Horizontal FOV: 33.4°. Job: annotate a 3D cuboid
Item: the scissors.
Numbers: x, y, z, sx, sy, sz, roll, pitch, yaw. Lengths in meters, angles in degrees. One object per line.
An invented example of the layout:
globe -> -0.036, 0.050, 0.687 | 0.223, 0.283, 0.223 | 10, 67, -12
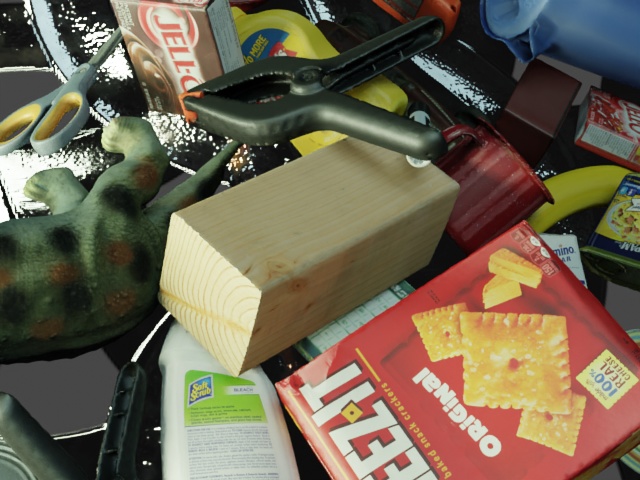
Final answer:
scissors -> -0.213, -0.127, 0.884 | 0.096, 0.016, 0.201 | -15, 35, 15

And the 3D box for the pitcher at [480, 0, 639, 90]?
pitcher -> 0.279, -0.215, 0.966 | 0.242, 0.149, 0.145 | 17, 29, -23

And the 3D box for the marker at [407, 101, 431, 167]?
marker -> 0.076, -0.084, 0.821 | 0.020, 0.020, 0.121 | 19, 23, -2

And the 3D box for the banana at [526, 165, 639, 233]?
banana -> 0.221, -0.027, 0.923 | 0.197, 0.037, 0.070 | -12, 64, -19

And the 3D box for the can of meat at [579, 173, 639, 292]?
can of meat -> 0.276, -0.003, 0.873 | 0.102, 0.057, 0.084 | 22, 77, 47

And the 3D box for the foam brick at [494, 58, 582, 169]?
foam brick -> 0.191, -0.113, 0.958 | 0.051, 0.053, 0.078 | 29, 57, 4

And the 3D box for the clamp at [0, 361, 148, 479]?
clamp -> -0.141, 0.163, 0.708 | 0.120, 0.039, 0.171 | -21, 91, -42

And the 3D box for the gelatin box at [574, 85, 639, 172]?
gelatin box -> 0.271, -0.101, 0.963 | 0.073, 0.030, 0.089 | 24, 33, 3

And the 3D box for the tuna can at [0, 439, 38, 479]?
tuna can -> -0.219, 0.176, 0.702 | 0.086, 0.034, 0.086 | 6, 59, -10

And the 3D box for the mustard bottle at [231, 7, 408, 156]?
mustard bottle -> -0.026, -0.136, 0.894 | 0.192, 0.096, 0.058 | 39, 33, 11

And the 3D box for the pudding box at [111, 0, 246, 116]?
pudding box -> -0.108, -0.152, 0.858 | 0.090, 0.113, 0.039 | 13, 50, 27

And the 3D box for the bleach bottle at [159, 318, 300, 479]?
bleach bottle -> -0.059, 0.144, 0.744 | 0.102, 0.068, 0.251 | 1, 58, -15

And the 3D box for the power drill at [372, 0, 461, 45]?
power drill -> 0.143, -0.269, 1.036 | 0.184, 0.057, 0.187 | 37, 57, 10

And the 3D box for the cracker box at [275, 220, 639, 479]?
cracker box -> 0.102, 0.109, 0.715 | 0.213, 0.072, 0.164 | -33, 63, -8

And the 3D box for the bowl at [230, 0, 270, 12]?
bowl -> -0.091, -0.260, 0.974 | 0.162, 0.055, 0.162 | 6, 59, -10

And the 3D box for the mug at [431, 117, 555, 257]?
mug -> 0.121, -0.044, 0.853 | 0.081, 0.117, 0.093 | -41, 42, 5

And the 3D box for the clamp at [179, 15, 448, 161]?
clamp -> -0.001, -0.103, 0.795 | 0.210, 0.036, 0.164 | -9, 41, 5

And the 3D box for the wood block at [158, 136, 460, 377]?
wood block -> -0.005, 0.002, 0.777 | 0.205, 0.090, 0.091 | -28, 58, -38

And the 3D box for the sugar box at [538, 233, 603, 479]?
sugar box -> 0.175, 0.093, 0.810 | 0.048, 0.093, 0.176 | 0, 60, -14
